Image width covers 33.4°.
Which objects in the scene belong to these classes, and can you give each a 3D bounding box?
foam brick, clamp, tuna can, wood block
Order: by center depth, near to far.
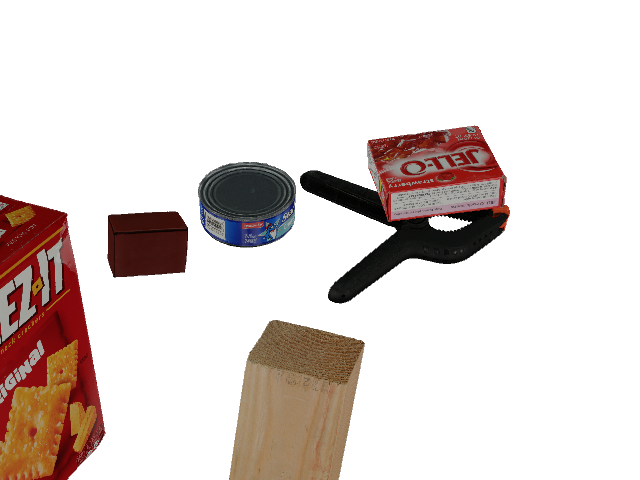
[{"bbox_3d":[-0.064,-0.032,0.940,0.086,0.034,0.086,1,38,-1],"label":"tuna can"},{"bbox_3d":[-0.027,0.188,0.959,0.090,0.206,0.090,13,22,8],"label":"wood block"},{"bbox_3d":[0.088,-0.006,1.064,0.210,0.164,0.036,0,-40,-6],"label":"clamp"},{"bbox_3d":[-0.183,0.003,1.125,0.078,0.051,0.053,-4,23,-17],"label":"foam brick"}]

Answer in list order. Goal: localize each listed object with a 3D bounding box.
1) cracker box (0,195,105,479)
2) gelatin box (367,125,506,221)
[{"bbox_3d":[-0.233,0.102,0.753,0.072,0.214,0.164,12,35,21],"label":"cracker box"},{"bbox_3d":[0.085,-0.051,0.788,0.089,0.030,0.073,-8,37,-5],"label":"gelatin box"}]
